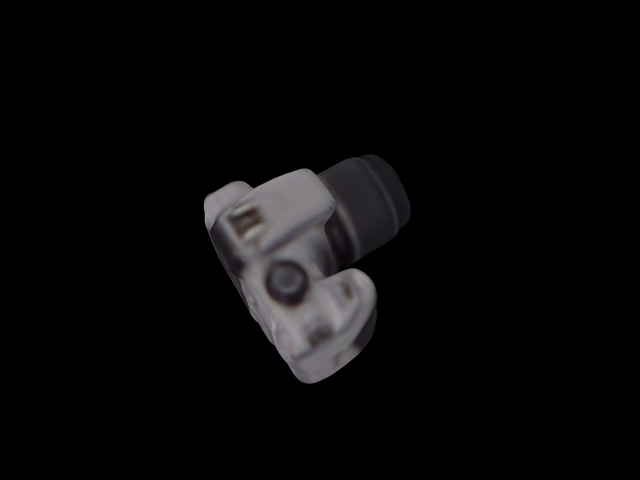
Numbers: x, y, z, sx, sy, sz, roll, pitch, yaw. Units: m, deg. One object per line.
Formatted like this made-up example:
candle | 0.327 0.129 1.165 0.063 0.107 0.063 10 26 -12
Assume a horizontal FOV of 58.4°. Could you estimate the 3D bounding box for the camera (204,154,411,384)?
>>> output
camera | 0.004 0.001 0.400 0.137 0.101 0.143 -30 67 -14
